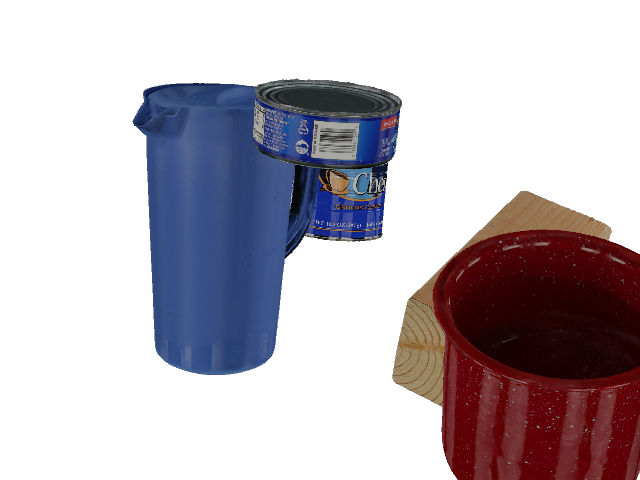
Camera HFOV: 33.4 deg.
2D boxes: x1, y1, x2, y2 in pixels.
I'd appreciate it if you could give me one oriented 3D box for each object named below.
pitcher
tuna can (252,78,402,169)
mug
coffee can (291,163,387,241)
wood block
[{"bbox_3d":[-0.079,-0.014,0.932,0.149,0.243,0.145,4,17,2],"label":"pitcher"},{"bbox_3d":[0.003,-0.069,0.622,0.086,0.034,0.086,5,20,-2],"label":"tuna can"},{"bbox_3d":[0.101,0.056,0.416,0.117,0.081,0.093,8,37,13],"label":"mug"},{"bbox_3d":[0.022,-0.078,1.147,0.103,0.140,0.103,4,12,-1],"label":"coffee can"},{"bbox_3d":[0.155,0.050,0.892,0.091,0.090,0.205,26,39,24],"label":"wood block"}]
